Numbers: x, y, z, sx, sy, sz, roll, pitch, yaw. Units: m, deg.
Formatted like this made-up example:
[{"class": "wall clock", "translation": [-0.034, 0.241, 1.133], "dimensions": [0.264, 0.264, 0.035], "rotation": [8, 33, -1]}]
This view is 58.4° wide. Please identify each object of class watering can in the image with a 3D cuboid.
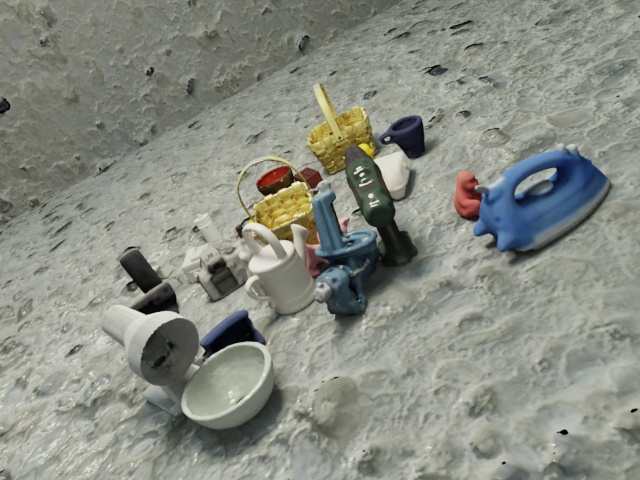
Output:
[{"class": "watering can", "translation": [-0.086, 0.039, 1.134], "dimensions": [0.100, 0.194, 0.173], "rotation": [-10, 33, 31]}]

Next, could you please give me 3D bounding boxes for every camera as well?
[{"class": "camera", "translation": [-0.229, 0.050, 1.348], "dimensions": [0.143, 0.101, 0.136], "rotation": [-34, 28, -11]}]

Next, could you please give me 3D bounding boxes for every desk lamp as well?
[{"class": "desk lamp", "translation": [-0.286, 0.207, 1.009], "dimensions": [0.202, 0.214, 0.118], "rotation": [3, 41, 45]}]

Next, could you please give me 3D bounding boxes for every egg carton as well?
[{"class": "egg carton", "translation": [0.163, -0.150, 1.365], "dimensions": [0.107, 0.069, 0.150], "rotation": [-15, 30, 23]}]

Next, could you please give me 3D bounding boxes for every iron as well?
[{"class": "iron", "translation": [0.382, -0.091, 0.987], "dimensions": [0.258, 0.142, 0.118], "rotation": [-31, 28, -6]}]

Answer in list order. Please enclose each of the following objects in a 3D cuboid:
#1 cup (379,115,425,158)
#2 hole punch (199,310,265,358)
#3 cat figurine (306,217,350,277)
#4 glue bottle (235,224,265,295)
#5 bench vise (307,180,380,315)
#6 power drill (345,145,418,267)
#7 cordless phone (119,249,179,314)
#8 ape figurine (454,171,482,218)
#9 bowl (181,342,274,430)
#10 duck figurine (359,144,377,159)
[{"class": "cup", "translation": [0.218, -0.252, 1.461], "dimensions": [0.117, 0.095, 0.091], "rotation": [-24, 28, 7]}, {"class": "hole punch", "translation": [-0.178, 0.180, 1.090], "dimensions": [0.109, 0.091, 0.100], "rotation": [-38, 29, -19]}, {"class": "cat figurine", "translation": [0.011, 0.004, 1.189], "dimensions": [0.127, 0.118, 0.067], "rotation": [-17, 30, 20]}, {"class": "glue bottle", "translation": [-0.133, 0.039, 1.201], "dimensions": [0.078, 0.173, 0.037], "rotation": [-36, 29, -14]}, {"class": "bench vise", "translation": [0.038, 0.013, 1.038], "dimensions": [0.121, 0.220, 0.207], "rotation": [-19, 29, 18]}, {"class": "power drill", "translation": [0.112, -0.061, 1.110], "dimensions": [0.075, 0.209, 0.229], "rotation": [-25, 28, 6]}, {"class": "cordless phone", "translation": [-0.425, 0.120, 1.315], "dimensions": [0.148, 0.185, 0.093], "rotation": [-39, 29, -20]}, {"class": "ape figurine", "translation": [0.294, -0.093, 1.125], "dimensions": [0.075, 0.092, 0.078], "rotation": [2, 40, 44]}, {"class": "bowl", "translation": [-0.140, 0.253, 0.950], "dimensions": [0.167, 0.075, 0.167], "rotation": [-22, 28, 13]}, {"class": "duck figurine", "translation": [0.120, -0.205, 1.480], "dimensions": [0.077, 0.086, 0.104], "rotation": [-16, 30, 21]}]
